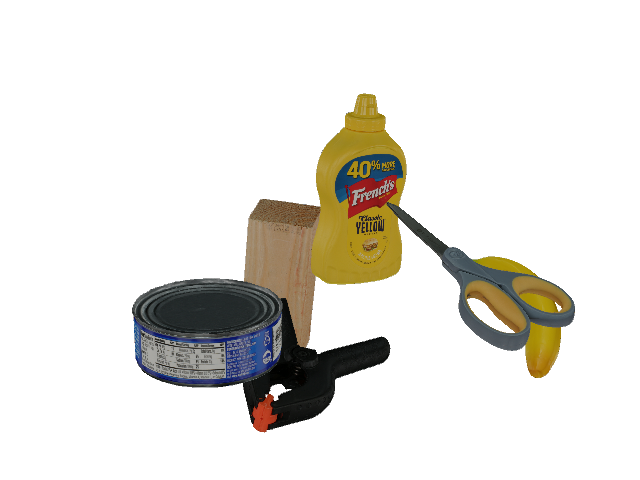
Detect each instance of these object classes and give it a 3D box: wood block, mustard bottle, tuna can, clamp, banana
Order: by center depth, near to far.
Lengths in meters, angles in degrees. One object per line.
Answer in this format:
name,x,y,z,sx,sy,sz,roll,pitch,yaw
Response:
tuna can,-0.064,0.052,0.615,0.086,0.034,0.086,1,18,0
clamp,-0.025,0.106,0.937,0.120,0.039,0.171,20,27,24
mustard bottle,0.042,-0.054,1.091,0.096,0.192,0.058,-6,20,-25
banana,0.214,0.071,1.133,0.069,0.037,0.198,-28,37,0
wood block,-0.056,0.057,1.485,0.090,0.206,0.090,8,22,6

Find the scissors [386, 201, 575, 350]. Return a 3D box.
scissors,0.126,0.019,0.834,0.096,0.016,0.202,-3,33,-15
